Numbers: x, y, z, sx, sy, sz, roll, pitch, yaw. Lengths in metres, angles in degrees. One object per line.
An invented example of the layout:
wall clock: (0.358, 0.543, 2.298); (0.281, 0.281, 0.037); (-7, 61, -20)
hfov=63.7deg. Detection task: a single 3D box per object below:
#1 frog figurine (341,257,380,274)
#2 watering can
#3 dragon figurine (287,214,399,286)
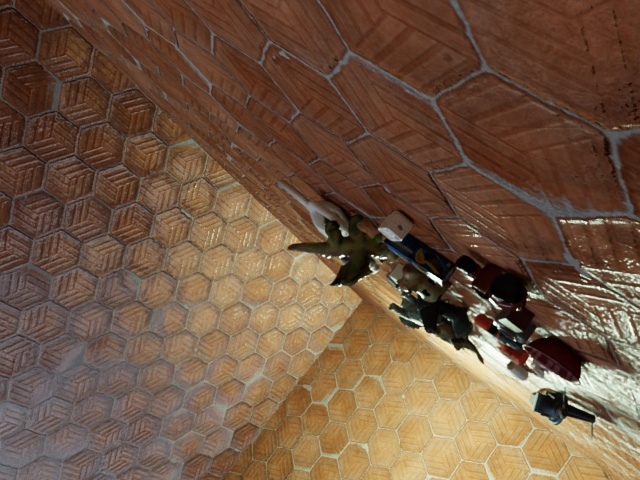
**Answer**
frog figurine: (0.169, 0.095, 2.179); (0.137, 0.125, 0.157); (-6, 126, 53)
watering can: (0.006, -0.093, 1.840); (0.351, 0.104, 0.221); (37, 173, 22)
dragon figurine: (0.073, 0.049, 1.618); (0.249, 0.408, 0.120); (-83, -29, -52)
